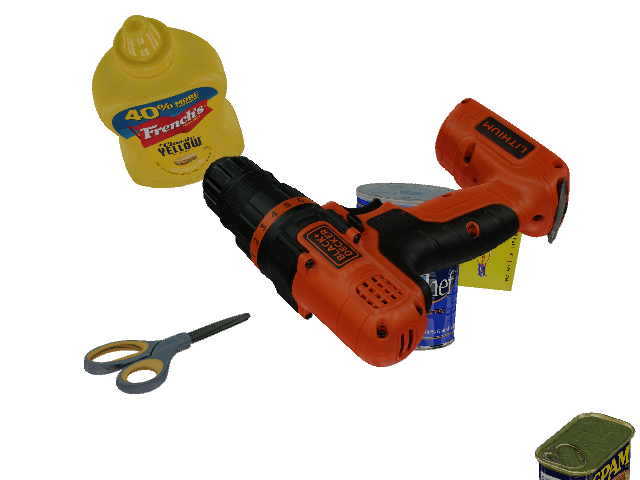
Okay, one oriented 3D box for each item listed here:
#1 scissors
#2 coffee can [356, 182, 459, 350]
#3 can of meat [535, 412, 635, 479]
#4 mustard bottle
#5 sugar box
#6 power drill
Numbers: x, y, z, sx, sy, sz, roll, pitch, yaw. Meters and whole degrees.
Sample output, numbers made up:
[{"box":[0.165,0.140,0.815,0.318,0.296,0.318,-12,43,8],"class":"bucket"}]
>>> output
[{"box":[-0.146,0.118,1.125,0.201,0.016,0.096,-10,30,-27],"class":"scissors"},{"box":[0.081,0.022,1.008,0.103,0.140,0.103,3,11,-1],"class":"coffee can"},{"box":[0.236,0.215,0.952,0.058,0.084,0.101,13,26,40],"class":"can of meat"},{"box":[-0.114,-0.105,0.783,0.096,0.058,0.191,-16,-22,-3],"class":"mustard bottle"},{"box":[0.138,0.002,1.231,0.176,0.093,0.048,4,23,-3],"class":"sugar box"},{"box":[0.043,-0.021,0.655,0.187,0.057,0.185,-28,52,-25],"class":"power drill"}]
